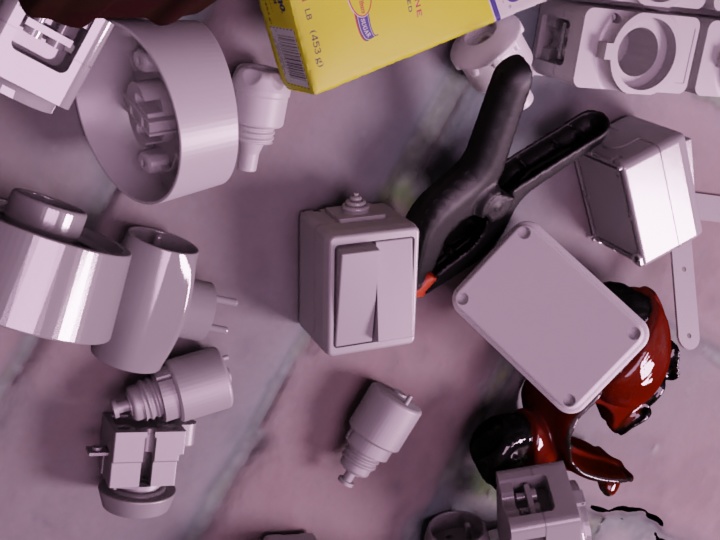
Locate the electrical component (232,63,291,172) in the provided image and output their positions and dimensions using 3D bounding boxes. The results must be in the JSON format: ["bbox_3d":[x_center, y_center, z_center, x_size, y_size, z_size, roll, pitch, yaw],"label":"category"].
[{"bbox_3d":[-0.062,-0.088,0.630,0.035,0.035,0.061,3,111,-26],"label":"electrical component"}]

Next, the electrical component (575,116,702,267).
[{"bbox_3d":[0.196,-0.052,0.746,0.061,0.062,0.096,-27,119,-13],"label":"electrical component"}]

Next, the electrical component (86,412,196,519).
[{"bbox_3d":[-0.138,0.121,0.671,0.066,0.048,0.055,3,101,-26],"label":"electrical component"}]

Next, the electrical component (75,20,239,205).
[{"bbox_3d":[-0.107,-0.086,0.576,0.064,0.099,0.099,-13,115,-27],"label":"electrical component"}]

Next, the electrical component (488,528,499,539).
[{"bbox_3d":[0.131,0.239,0.831,0.061,0.062,0.096,-8,113,-22],"label":"electrical component"}]

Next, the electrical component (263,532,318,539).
[{"bbox_3d":[-0.050,0.250,0.751,0.079,0.063,0.121,4,108,-26],"label":"electrical component"}]

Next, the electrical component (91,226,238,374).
[{"bbox_3d":[-0.112,0.021,0.644,0.079,0.043,0.077,13,104,-29],"label":"electrical component"}]

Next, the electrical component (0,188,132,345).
[{"bbox_3d":[-0.174,-0.009,0.570,0.108,0.108,0.060,19,95,-29],"label":"electrical component"}]

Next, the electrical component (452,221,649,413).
[{"bbox_3d":[0.126,0.031,0.711,0.113,0.057,0.078,44,98,13],"label":"electrical component"}]

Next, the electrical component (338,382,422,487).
[{"bbox_3d":[0.010,0.113,0.738,0.040,0.040,0.078,28,97,-31],"label":"electrical component"}]

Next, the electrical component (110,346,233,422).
[{"bbox_3d":[-0.115,0.075,0.666,0.078,0.040,0.040,-15,115,-19],"label":"electrical component"}]

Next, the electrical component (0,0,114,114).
[{"bbox_3d":[-0.166,-0.116,0.538,0.050,0.089,0.055,27,97,-30],"label":"electrical component"}]

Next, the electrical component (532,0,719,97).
[{"bbox_3d":[0.215,-0.171,0.709,0.186,0.060,0.105,-1,110,-24],"label":"electrical component"}]

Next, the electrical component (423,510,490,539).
[{"bbox_3d":[0.083,0.231,0.795,0.044,0.079,0.077,-17,116,-28],"label":"electrical component"}]

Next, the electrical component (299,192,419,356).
[{"bbox_3d":[0.000,0.000,0.677,0.062,0.061,0.096,-7,113,-22],"label":"electrical component"}]

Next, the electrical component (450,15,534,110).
[{"bbox_3d":[0.089,-0.127,0.679,0.048,0.048,0.062,-43,128,-4],"label":"electrical component"}]

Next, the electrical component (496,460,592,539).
[{"bbox_3d":[0.129,0.179,0.757,0.056,0.050,0.089,-10,138,0],"label":"electrical component"}]
